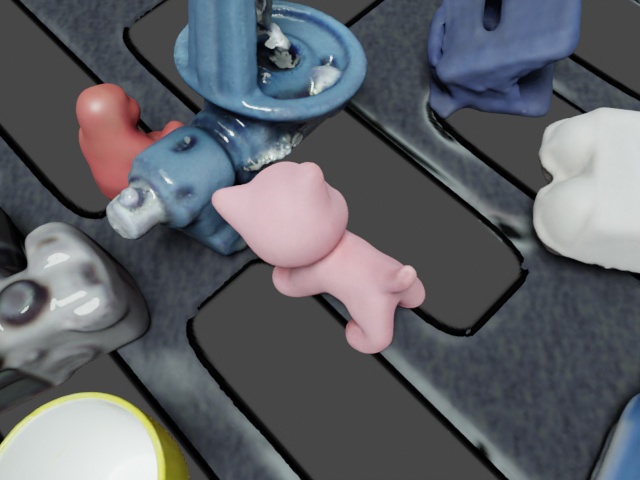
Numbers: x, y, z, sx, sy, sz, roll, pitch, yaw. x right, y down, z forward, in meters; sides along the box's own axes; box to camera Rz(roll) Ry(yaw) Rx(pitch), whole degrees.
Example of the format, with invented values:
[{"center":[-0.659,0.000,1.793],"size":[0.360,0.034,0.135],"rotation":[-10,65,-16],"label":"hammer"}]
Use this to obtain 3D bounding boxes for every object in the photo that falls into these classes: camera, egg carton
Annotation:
[{"center":[-0.204,0.024,0.356],"size":[0.143,0.101,0.136],"rotation":[-28,67,-9],"label":"camera"},{"center":[0.217,-0.026,0.371],"size":[0.150,0.069,0.107],"rotation":[9,66,8],"label":"egg carton"}]

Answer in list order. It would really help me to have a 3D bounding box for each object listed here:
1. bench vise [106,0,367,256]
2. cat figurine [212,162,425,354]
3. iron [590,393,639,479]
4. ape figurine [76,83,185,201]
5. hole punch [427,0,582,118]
[{"center":[-0.043,-0.093,0.334],"size":[0.121,0.220,0.207],"rotation":[15,67,10],"label":"bench vise"},{"center":[0.003,0.001,0.345],"size":[0.127,0.118,0.067],"rotation":[31,71,16],"label":"cat figurine"},{"center":[0.183,0.168,0.246],"size":[0.118,0.141,0.258],"rotation":[27,70,15],"label":"iron"},{"center":[-0.137,-0.072,0.400],"size":[0.077,0.092,0.076],"rotation":[20,68,12],"label":"ape figurine"},{"center":[0.132,-0.154,0.423],"size":[0.101,0.091,0.109],"rotation":[7,66,7],"label":"hole punch"}]
